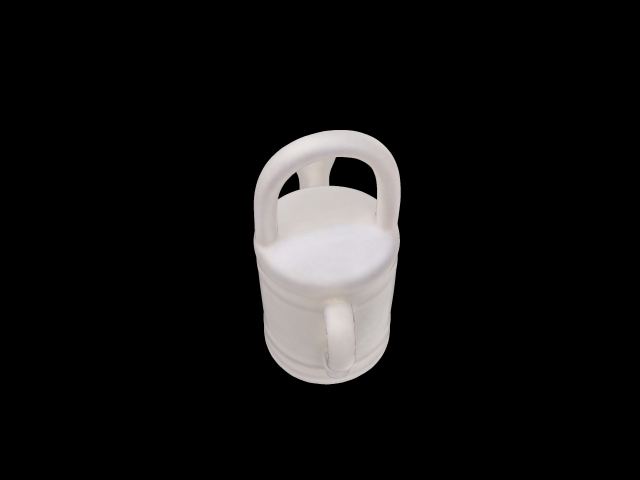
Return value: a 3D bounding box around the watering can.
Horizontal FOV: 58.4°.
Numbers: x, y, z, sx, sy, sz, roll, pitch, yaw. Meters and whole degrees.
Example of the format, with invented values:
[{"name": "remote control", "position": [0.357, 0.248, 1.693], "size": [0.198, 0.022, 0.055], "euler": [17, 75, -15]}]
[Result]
[{"name": "watering can", "position": [0.001, 0.002, 0.400], "size": [0.101, 0.194, 0.172], "euler": [-22, 49, -20]}]
